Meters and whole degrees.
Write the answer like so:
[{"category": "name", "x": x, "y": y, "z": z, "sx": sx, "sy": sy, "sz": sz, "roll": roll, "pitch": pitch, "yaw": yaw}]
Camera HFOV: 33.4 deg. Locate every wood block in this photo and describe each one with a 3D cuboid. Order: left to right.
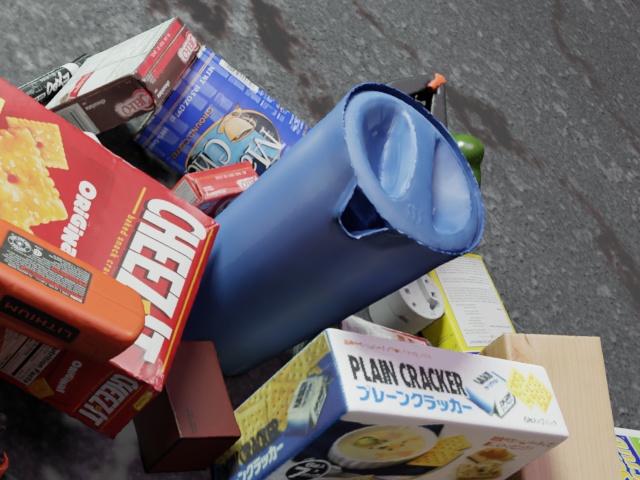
[{"category": "wood block", "x": 0.183, "y": 0.189, "z": 0.867, "sx": 0.090, "sy": 0.090, "sz": 0.206, "roll": 3, "pitch": 66, "yaw": -15}]

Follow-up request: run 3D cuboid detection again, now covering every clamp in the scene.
[{"category": "clamp", "x": 0.050, "y": -0.085, "z": 0.902, "sx": 0.120, "sy": 0.039, "sz": 0.171, "roll": 36, "pitch": 58, "yaw": -16}]

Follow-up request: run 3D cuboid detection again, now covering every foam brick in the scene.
[{"category": "foam brick", "x": -0.099, "y": 0.117, "z": 0.751, "sx": 0.052, "sy": 0.051, "sz": 0.078, "roll": 7, "pitch": 51, "yaw": -39}]

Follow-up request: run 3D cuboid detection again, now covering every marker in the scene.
[{"category": "marker", "x": -0.224, "y": -0.130, "z": 0.888, "sx": 0.020, "sy": 0.020, "sz": 0.121, "roll": 45, "pitch": 36, "yaw": -2}]

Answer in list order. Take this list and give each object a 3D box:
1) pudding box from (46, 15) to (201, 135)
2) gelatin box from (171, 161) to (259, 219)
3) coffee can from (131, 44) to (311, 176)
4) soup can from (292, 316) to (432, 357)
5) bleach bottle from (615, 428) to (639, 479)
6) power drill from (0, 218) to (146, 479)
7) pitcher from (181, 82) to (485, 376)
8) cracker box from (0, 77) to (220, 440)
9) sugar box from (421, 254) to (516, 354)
[{"category": "pudding box", "x": -0.160, "y": -0.127, "z": 0.859, "sx": 0.039, "sy": 0.114, "sz": 0.090, "roll": 56, "pitch": 38, "yaw": -27}, {"category": "gelatin box", "x": -0.095, "y": -0.022, "z": 0.851, "sx": 0.073, "sy": 0.089, "sz": 0.030, "roll": -16, "pitch": 68, "yaw": -50}, {"category": "coffee can", "x": -0.075, "y": -0.085, "z": 0.918, "sx": 0.140, "sy": 0.103, "sz": 0.102, "roll": 37, "pitch": 38, "yaw": -12}, {"category": "soup can", "x": 0.037, "y": 0.099, "z": 0.884, "sx": 0.102, "sy": 0.069, "sz": 0.068, "roll": 22, "pitch": 43, "yaw": -28}, {"category": "bleach bottle", "x": 0.253, "y": 0.221, "z": 0.986, "sx": 0.250, "sy": 0.068, "sz": 0.102, "roll": 13, "pitch": 51, "yaw": -32}, {"category": "power drill", "x": -0.175, "y": 0.094, "z": 0.590, "sx": 0.184, "sy": 0.188, "sz": 0.057, "roll": 30, "pitch": 20, "yaw": -19}, {"category": "pitcher", "x": -0.005, "y": 0.001, "z": 0.781, "sx": 0.149, "sy": 0.243, "sz": 0.145, "roll": 19, "pitch": 50, "yaw": -38}, {"category": "cracker box", "x": -0.180, "y": -0.001, "z": 0.671, "sx": 0.213, "sy": 0.072, "sz": 0.164, "roll": 34, "pitch": 38, "yaw": -17}, {"category": "sugar box", "x": 0.144, "y": 0.095, "z": 1.011, "sx": 0.093, "sy": 0.048, "sz": 0.176, "roll": 6, "pitch": 56, "yaw": -41}]
